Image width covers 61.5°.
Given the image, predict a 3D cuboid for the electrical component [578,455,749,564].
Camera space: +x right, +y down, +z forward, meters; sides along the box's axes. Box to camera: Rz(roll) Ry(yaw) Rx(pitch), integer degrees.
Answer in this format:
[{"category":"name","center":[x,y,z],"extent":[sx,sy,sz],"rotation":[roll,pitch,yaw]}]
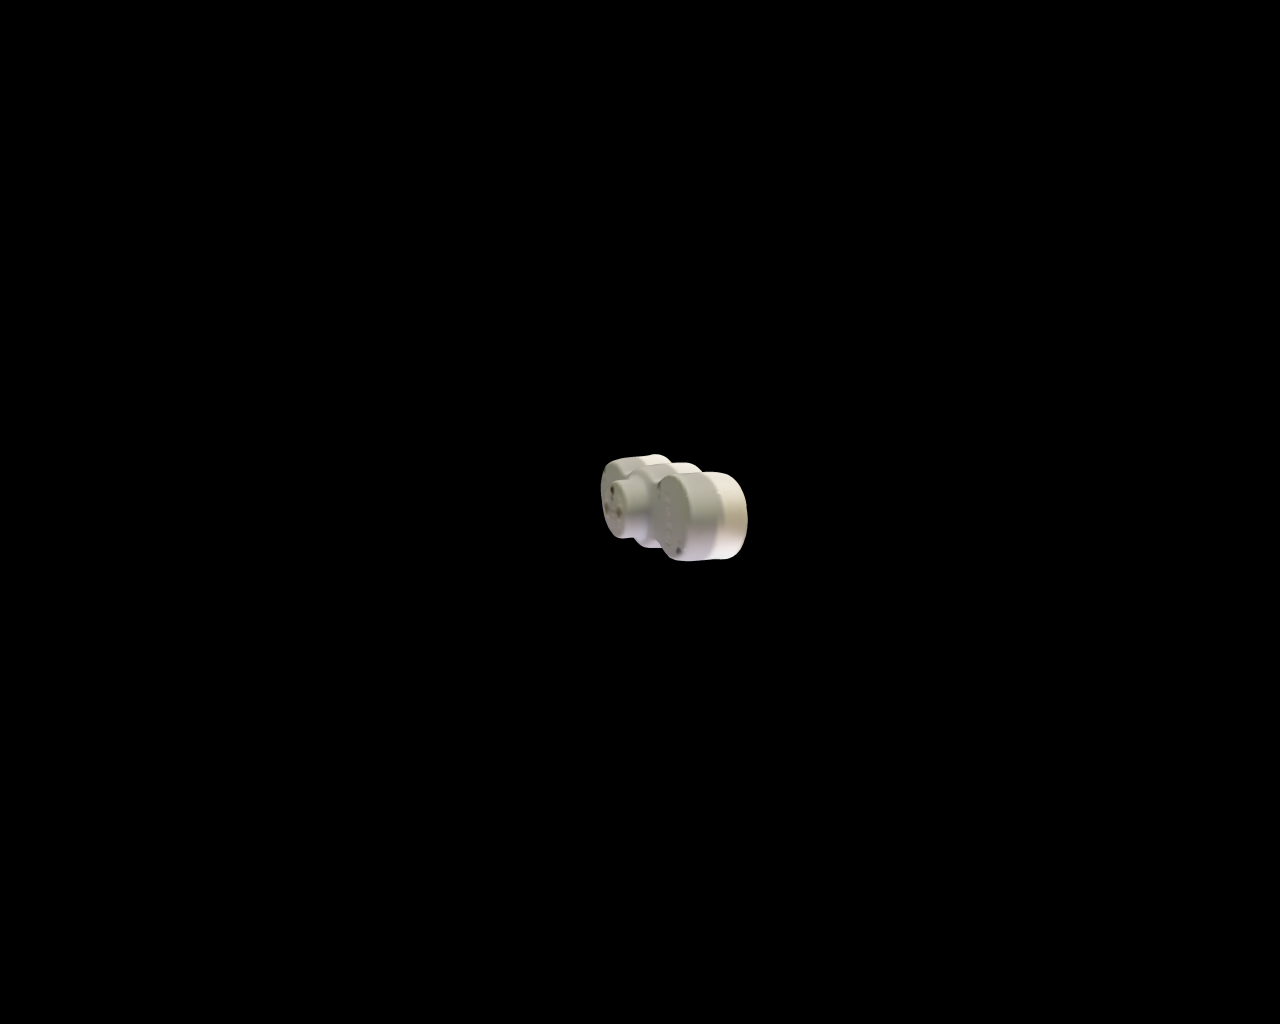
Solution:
[{"category":"electrical component","center":[0.001,-0.003,0.650],"extent":[0.074,0.052,0.138],"rotation":[-4,10,-23]}]
